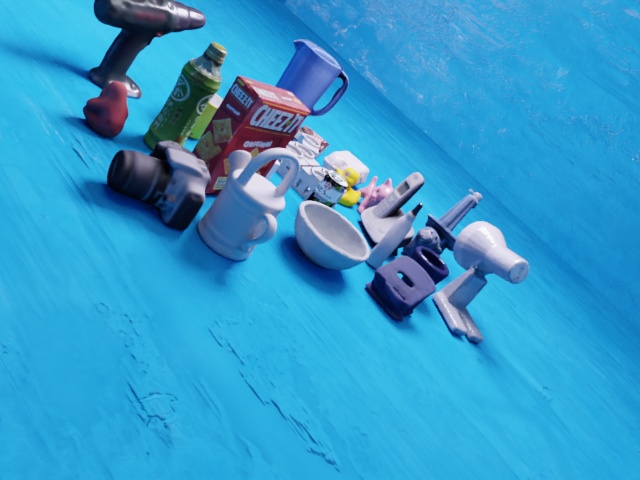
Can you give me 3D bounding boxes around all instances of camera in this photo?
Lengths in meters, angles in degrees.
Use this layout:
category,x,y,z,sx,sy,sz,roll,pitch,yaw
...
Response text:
category,x,y,z,sx,sy,sz,roll,pitch,yaw
camera,-0.250,-0.106,0.888,0.137,0.100,0.143,20,29,-38

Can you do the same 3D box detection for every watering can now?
category,x,y,z,sx,sy,sz,roll,pitch,yaw
watering can,-0.110,-0.074,0.918,0.172,0.194,0.101,46,24,17

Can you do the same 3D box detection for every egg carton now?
category,x,y,z,sx,sy,sz,roll,pitch,yaw
egg carton,0.069,-0.190,1.562,0.107,0.069,0.151,43,23,10

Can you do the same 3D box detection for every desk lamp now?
category,x,y,z,sx,sy,sz,roll,pitch,yaw
desk lamp,0.362,0.087,1.299,0.118,0.213,0.203,24,27,-30

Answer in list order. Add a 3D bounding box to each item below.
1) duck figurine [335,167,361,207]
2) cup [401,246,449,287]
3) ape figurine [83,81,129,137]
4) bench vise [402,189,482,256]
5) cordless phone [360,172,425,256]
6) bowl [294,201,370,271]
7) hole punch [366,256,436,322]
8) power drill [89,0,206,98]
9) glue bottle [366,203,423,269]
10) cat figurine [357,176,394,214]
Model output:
category,x,y,z,sx,sy,sz,roll,pitch,yaw
duck figurine,0.067,-0.141,1.446,0.105,0.086,0.077,29,25,-22
cup,0.227,0.073,1.277,0.091,0.095,0.118,42,23,9
ape figurine,-0.354,-0.228,0.971,0.078,0.092,0.076,15,32,-44
bench vise,0.323,-0.026,1.442,0.121,0.219,0.208,40,23,3
cordless phone,0.190,-0.068,1.367,0.094,0.185,0.147,22,28,-34
bowl,0.010,0.004,1.106,0.168,0.074,0.167,32,24,-16
hole punch,0.164,0.094,1.148,0.108,0.091,0.101,48,24,21
power drill,-0.351,-0.387,1.121,0.075,0.208,0.230,47,24,20
glue bottle,0.167,-0.015,1.250,0.037,0.173,0.078,38,23,0
cat figurine,0.150,-0.115,1.481,0.067,0.117,0.127,23,27,-33
